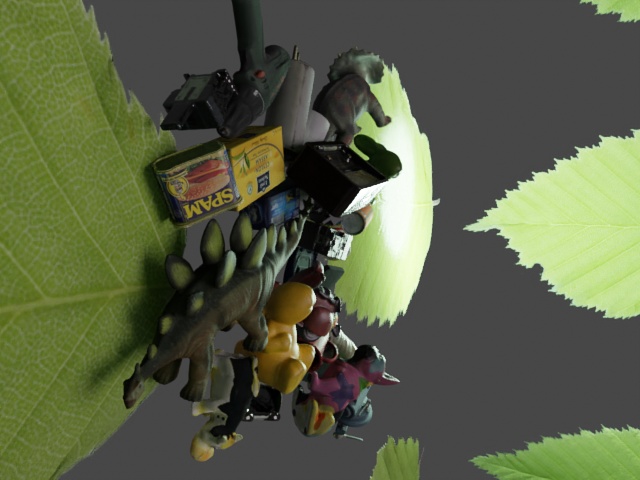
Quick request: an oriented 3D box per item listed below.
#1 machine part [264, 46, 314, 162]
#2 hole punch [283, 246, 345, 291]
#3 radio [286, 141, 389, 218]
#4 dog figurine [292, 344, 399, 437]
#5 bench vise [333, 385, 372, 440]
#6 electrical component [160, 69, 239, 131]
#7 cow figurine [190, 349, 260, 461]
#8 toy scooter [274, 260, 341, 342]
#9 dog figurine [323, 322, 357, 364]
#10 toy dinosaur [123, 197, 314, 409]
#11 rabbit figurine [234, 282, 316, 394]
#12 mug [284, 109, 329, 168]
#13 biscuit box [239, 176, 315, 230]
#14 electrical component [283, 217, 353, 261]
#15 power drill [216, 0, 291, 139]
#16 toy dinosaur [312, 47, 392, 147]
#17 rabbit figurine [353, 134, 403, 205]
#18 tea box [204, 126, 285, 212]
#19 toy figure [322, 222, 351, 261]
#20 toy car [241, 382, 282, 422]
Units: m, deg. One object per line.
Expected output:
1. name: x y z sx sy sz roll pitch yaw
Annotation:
1. machine part: -0.058 -0.231 0.969 0.079 0.079 0.243 30 66 -66
2. hole punch: -0.027 0.078 1.118 0.115 0.092 0.142 -53 161 8
3. radio: 0.036 -0.117 0.988 0.073 0.131 0.229 -51 172 19
4. dog figurine: 0.058 0.325 1.171 0.108 0.219 0.191 -173 -94 -67
5. bench vise: 0.085 0.421 1.416 0.224 0.129 0.240 -64 171 -61
6. electrical component: -0.165 -0.174 0.716 0.047 0.075 0.119 65 31 -47
7. cow figurine: -0.143 0.256 0.825 0.068 0.098 0.167 37 59 -72
8. toy scooter: -0.021 0.109 1.009 0.183 0.135 0.075 40 9 -36
9. dog figurine: 0.032 0.258 1.294 0.121 0.172 0.190 -32 102 -21
10. toy dinosaur: -0.122 0.068 0.777 0.471 0.105 0.198 -46 147 -55
11. rabbit figurine: -0.069 0.143 0.909 0.122 0.162 0.173 -18 133 -65
12. mug: -0.036 -0.187 1.046 0.109 0.081 0.107 56 56 -69
13. biscuit box: -0.074 -0.070 0.978 0.202 0.063 0.059 -35 127 -62
14. electrical component: -0.002 -0.003 1.094 0.134 0.115 0.058 16 95 -68
15. power drill: -0.113 -0.290 0.818 0.232 0.086 0.207 -60 143 -50
16. toy dinosaur: 0.045 -0.287 1.178 0.405 0.131 0.192 -55 130 -42
17. rabbit figurine: 0.124 -0.167 1.283 0.121 0.170 0.159 21 58 -45
18. tea box: -0.121 -0.118 0.846 0.170 0.068 0.098 -49 140 -58
19. toy figure: 0.036 -0.038 1.239 0.089 0.082 0.180 -35 124 -63
20. toy car: -0.117 0.282 0.954 0.201 0.056 0.073 43 49 -65
